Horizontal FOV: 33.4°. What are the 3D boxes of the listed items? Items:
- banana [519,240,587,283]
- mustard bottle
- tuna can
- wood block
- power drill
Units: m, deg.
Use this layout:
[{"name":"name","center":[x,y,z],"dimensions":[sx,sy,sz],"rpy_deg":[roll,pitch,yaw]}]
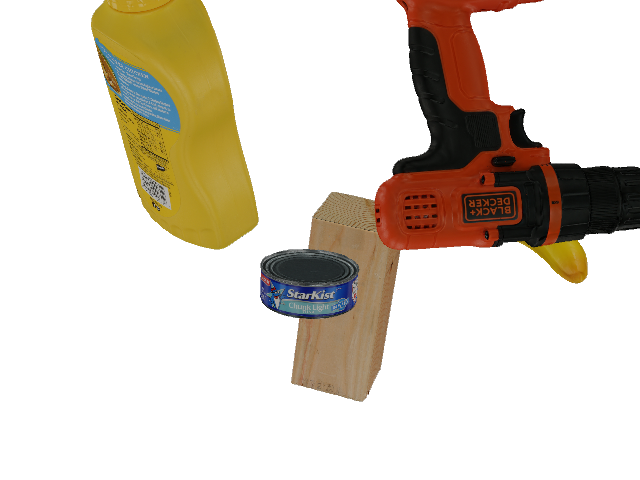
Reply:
[{"name":"banana","center":[0.192,-0.006,1.035],"dimensions":[0.069,0.037,0.198],"rpy_deg":[-39,38,-24]},{"name":"mustard bottle","center":[-0.089,-0.088,0.617],"dimensions":[0.058,0.191,0.096],"rpy_deg":[-34,49,-23]},{"name":"tuna can","center":[-0.010,0.037,0.927],"dimensions":[0.086,0.034,0.086],"rpy_deg":[2,19,-1]},{"name":"wood block","center":[0.032,0.063,1.199],"dimensions":[0.090,0.206,0.090],"rpy_deg":[13,24,12]},{"name":"power drill","center":[0.121,-0.089,0.669],"dimensions":[0.184,0.187,0.057],"rpy_deg":[-4,-2,-7]}]
